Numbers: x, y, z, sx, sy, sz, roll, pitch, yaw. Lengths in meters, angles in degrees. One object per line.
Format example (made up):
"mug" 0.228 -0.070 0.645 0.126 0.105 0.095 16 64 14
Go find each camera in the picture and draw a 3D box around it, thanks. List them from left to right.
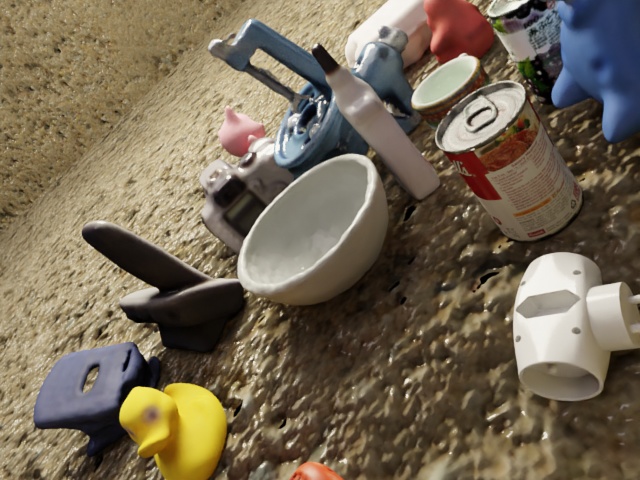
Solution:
"camera" -0.102 -0.075 0.757 0.143 0.101 0.136 -46 29 -2

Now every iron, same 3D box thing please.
"iron" 0.271 -0.188 0.381 0.258 0.142 0.118 -37 30 13

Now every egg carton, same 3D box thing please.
"egg carton" 0.106 -0.282 0.791 0.150 0.070 0.107 -41 29 7

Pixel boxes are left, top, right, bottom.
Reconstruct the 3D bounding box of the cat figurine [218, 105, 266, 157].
"cat figurine" -0.098 -0.137 0.814 0.067 0.118 0.127 -45 29 -1

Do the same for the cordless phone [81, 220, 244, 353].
"cordless phone" -0.190 0.038 0.634 0.147 0.185 0.094 -11 43 45

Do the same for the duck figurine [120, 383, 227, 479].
"duck figurine" -0.137 0.161 0.510 0.077 0.086 0.104 -39 29 10

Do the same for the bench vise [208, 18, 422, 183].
"bench vise" -0.005 -0.173 0.634 0.121 0.220 0.208 8 58 55

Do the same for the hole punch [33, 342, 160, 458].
"hole punch" -0.245 0.165 0.638 0.101 0.091 0.108 -34 30 18

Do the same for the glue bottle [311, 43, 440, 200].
"glue bottle" 0.048 -0.114 0.539 0.037 0.173 0.078 -40 29 9

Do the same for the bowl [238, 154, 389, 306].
"bowl" 0.005 0.002 0.546 0.167 0.075 0.167 -32 31 22

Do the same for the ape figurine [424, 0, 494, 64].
"ape figurine" 0.155 -0.253 0.667 0.078 0.092 0.076 -43 29 2
